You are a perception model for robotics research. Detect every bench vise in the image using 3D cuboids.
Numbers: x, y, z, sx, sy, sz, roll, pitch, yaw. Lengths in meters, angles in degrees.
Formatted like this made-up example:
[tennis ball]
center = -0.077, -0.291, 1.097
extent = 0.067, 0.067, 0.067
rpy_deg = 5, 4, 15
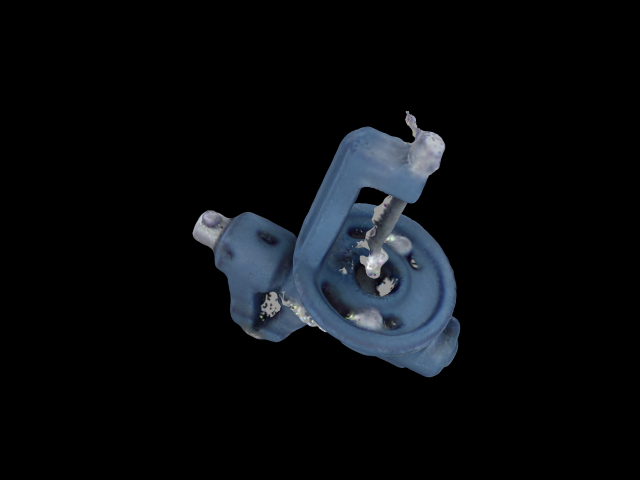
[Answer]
[bench vise]
center = 0.003, 0.010, 0.392
extent = 0.207, 0.220, 0.121
rpy_deg = 3, 49, 2
